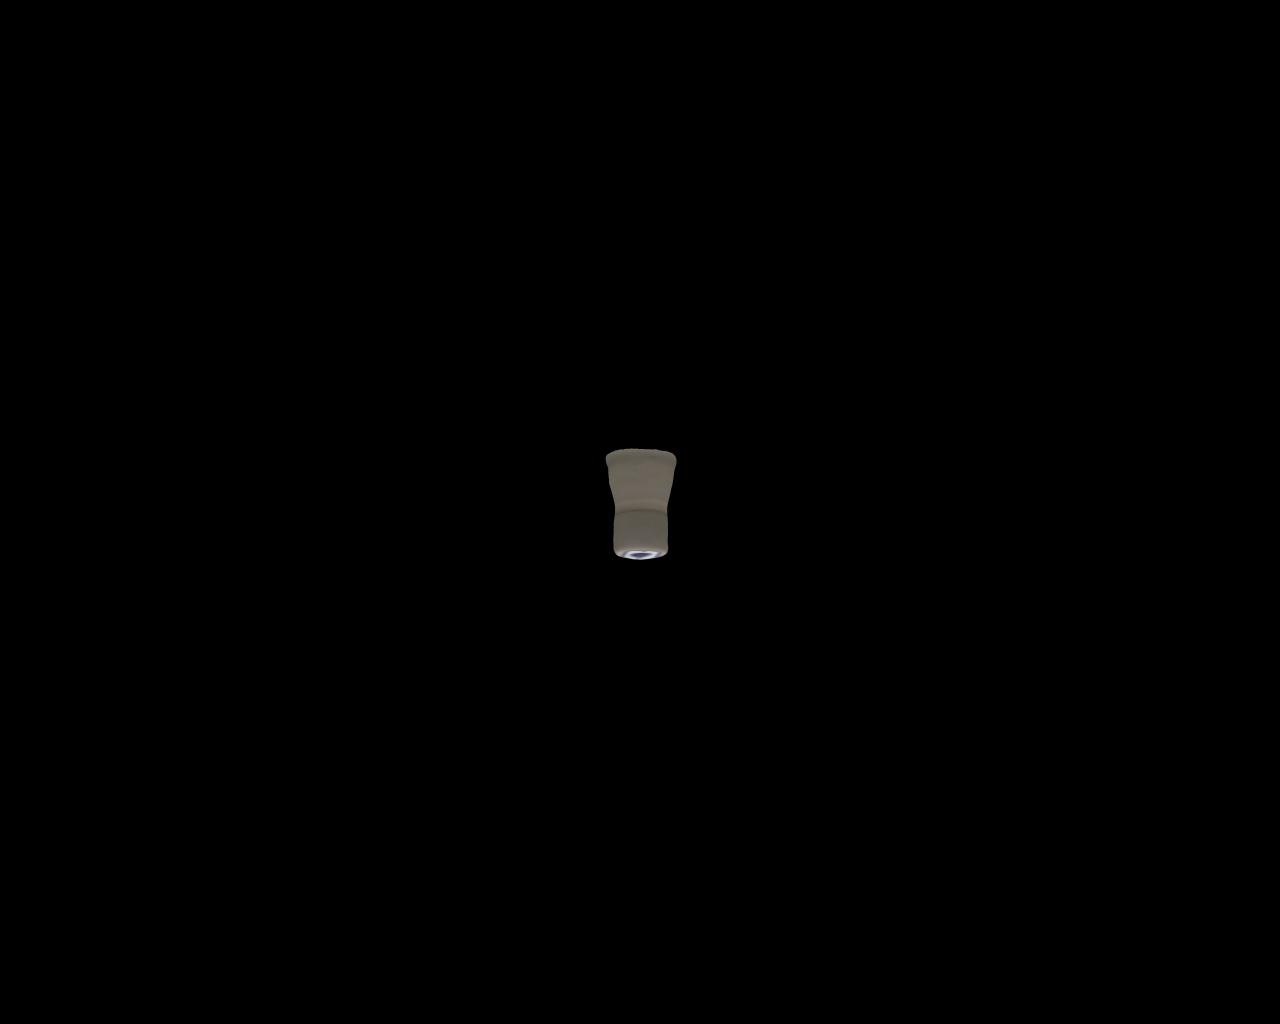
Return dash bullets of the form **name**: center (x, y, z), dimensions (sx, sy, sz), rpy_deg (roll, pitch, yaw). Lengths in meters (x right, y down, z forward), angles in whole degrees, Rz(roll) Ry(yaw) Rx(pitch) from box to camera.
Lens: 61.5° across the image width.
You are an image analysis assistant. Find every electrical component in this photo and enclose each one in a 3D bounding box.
- **electrical component**: center (0.001, -0.003, 0.650), dimensions (0.044, 0.065, 0.044), rpy_deg (0, -13, 0)
